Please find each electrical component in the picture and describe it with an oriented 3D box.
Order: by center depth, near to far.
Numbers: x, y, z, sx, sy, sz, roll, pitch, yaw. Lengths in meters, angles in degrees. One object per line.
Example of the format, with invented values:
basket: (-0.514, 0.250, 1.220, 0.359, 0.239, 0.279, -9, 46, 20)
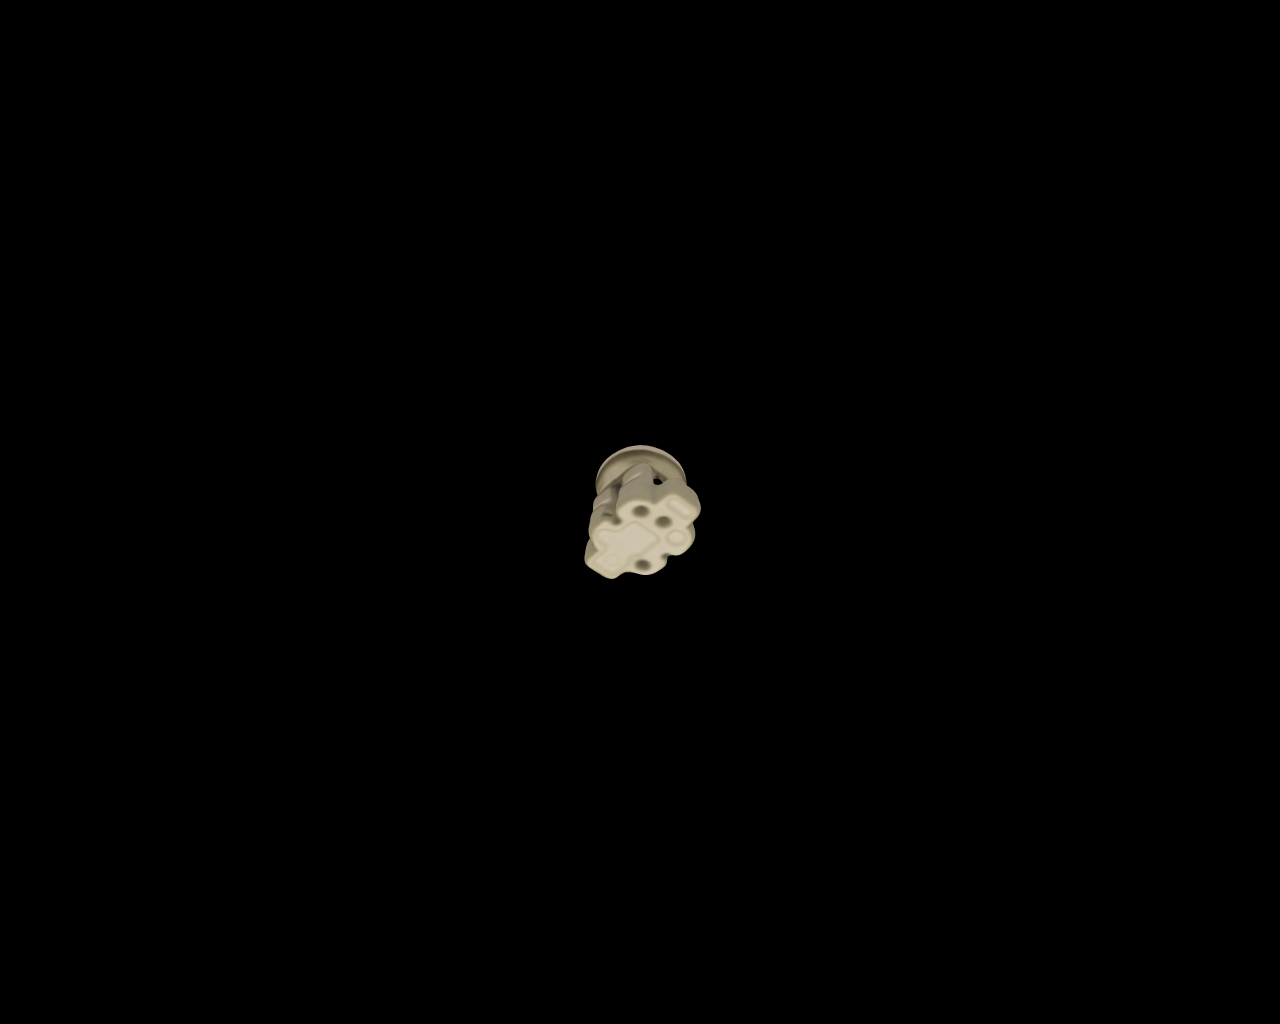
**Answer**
electrical component: (0.001, -0.003, 0.650, 0.058, 0.057, 0.078, 36, -58, -27)
